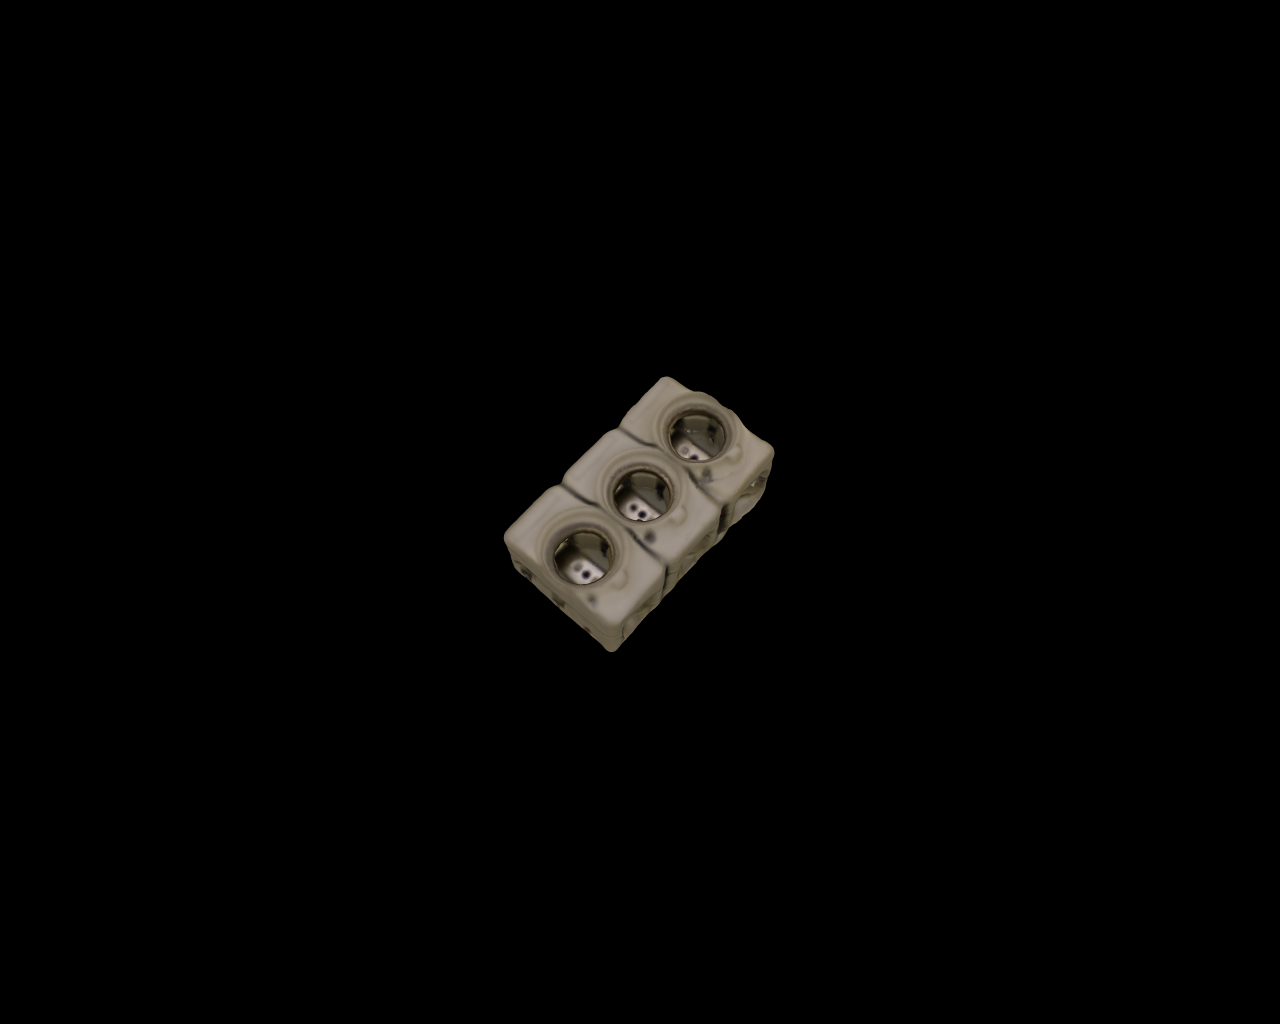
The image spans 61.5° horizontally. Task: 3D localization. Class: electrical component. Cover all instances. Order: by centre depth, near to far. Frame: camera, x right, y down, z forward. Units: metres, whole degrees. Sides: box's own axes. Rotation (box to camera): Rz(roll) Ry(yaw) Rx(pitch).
[{"bbox_3d":[0.001,-0.003,0.650,0.089,0.150,0.061,38,-19,16],"label":"electrical component"}]
